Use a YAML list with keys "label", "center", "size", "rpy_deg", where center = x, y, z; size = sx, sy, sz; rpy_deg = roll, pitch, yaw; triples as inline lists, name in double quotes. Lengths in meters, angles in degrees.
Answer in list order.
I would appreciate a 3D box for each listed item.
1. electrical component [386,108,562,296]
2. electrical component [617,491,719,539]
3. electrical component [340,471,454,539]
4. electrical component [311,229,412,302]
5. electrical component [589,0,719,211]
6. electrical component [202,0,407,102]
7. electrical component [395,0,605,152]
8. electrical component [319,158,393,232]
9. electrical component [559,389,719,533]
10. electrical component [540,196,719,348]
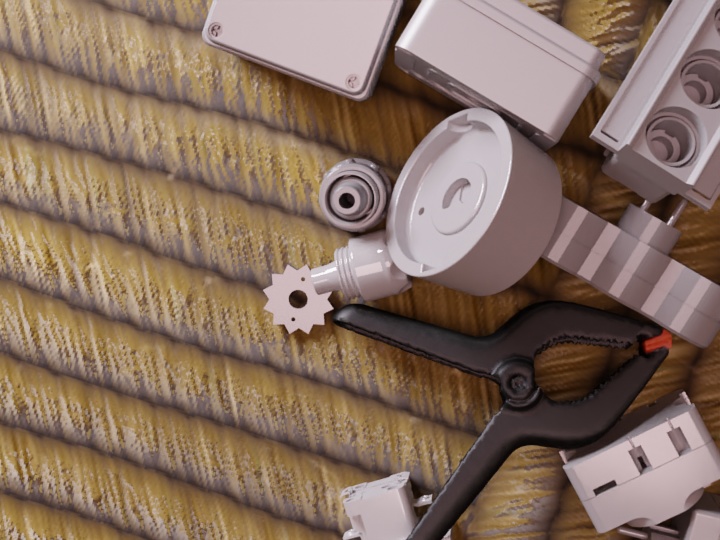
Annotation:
- label: "electrical component"
  center: [0.073, -0.036, 0.650]
  size: [0.060, 0.108, 0.108]
  rpy_deg: [24, 101, -32]
- label: "electrical component"
  center: [0.201, 0.185, 0.695]
  size: [0.076, 0.047, 0.083]
  rpy_deg: [13, 99, 5]
- label: "electrical component"
  center: [0.019, 0.171, 0.715]
  size: [0.081, 0.042, 0.063]
  rpy_deg: [-17, 92, 8]
- label: "electrical component"
  center: [0.000, 0.000, 0.692]
  size: [0.062, 0.043, 0.043]
  rpy_deg: [-15, 96, 9]
- label: "electrical component"
  center: [0.195, -0.103, 0.633]
  size: [0.079, 0.063, 0.121]
  rpy_deg: [33, 79, 1]
- label: "electrical component"
  center: [-0.027, -0.172, 0.664]
  size: [0.109, 0.056, 0.108]
  rpy_deg: [21, 99, 3]
- label: "electrical component"
  center: [0.082, -0.126, 0.646]
  size: [0.113, 0.078, 0.057]
  rpy_deg: [31, 91, 1]
- label: "electrical component"
  center: [-0.005, -0.046, 0.676]
  size: [0.048, 0.062, 0.048]
  rpy_deg: [1, 98, 6]
- label: "electrical component"
  center: [0.182, 0.125, 0.687]
  size: [0.089, 0.050, 0.055]
  rpy_deg: [-28, 94, 9]
- label: "electrical component"
  center: [0.174, -0.017, 0.667]
  size: [0.138, 0.052, 0.073]
  rpy_deg: [30, 100, 1]
